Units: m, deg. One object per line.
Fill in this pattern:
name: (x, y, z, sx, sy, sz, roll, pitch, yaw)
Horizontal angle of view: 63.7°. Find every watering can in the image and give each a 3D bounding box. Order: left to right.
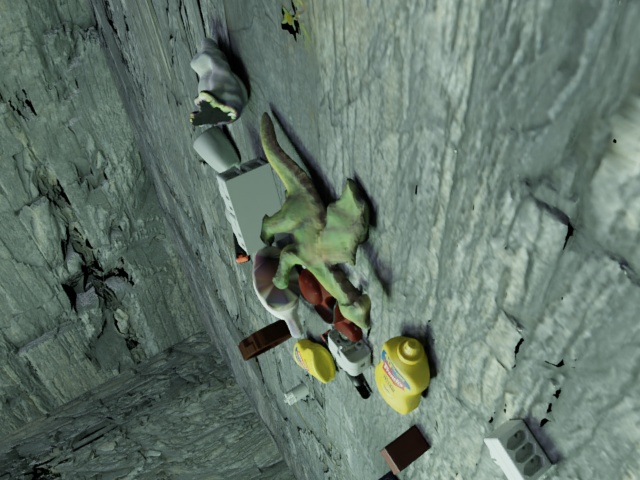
watering can: (-0.121, 0.071, 1.244, 0.221, 0.104, 0.352, 99, 147, -71)

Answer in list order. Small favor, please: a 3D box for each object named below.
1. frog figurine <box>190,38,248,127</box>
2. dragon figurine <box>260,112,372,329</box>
frog figurine: (-0.201, -0.317, 1.033, 0.135, 0.123, 0.162, 98, 177, -68)
dragon figurine: (0.003, -0.044, 0.872, 0.241, 0.123, 0.409, -11, 95, 50)
